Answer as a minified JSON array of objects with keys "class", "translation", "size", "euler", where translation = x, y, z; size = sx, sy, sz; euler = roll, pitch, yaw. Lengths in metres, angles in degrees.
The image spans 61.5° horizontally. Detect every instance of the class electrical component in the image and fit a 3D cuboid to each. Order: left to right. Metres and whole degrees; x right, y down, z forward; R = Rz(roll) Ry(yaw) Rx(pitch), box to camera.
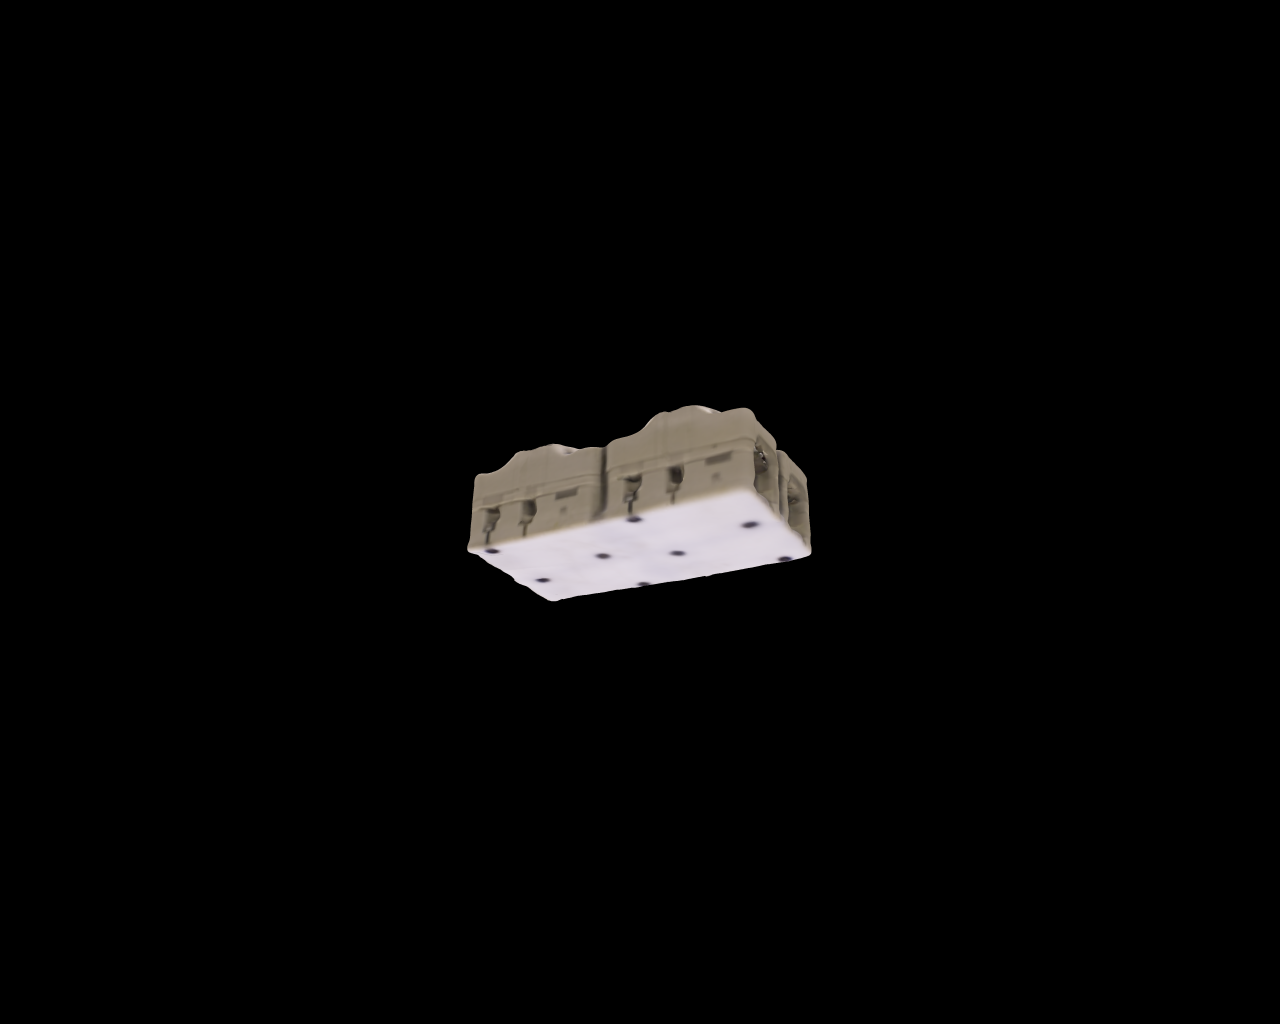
[{"class":"electrical component","translation":[0.001,-0.003,0.650],"size":[0.186,0.060,0.105],"euler":[-12,-27,25]}]
